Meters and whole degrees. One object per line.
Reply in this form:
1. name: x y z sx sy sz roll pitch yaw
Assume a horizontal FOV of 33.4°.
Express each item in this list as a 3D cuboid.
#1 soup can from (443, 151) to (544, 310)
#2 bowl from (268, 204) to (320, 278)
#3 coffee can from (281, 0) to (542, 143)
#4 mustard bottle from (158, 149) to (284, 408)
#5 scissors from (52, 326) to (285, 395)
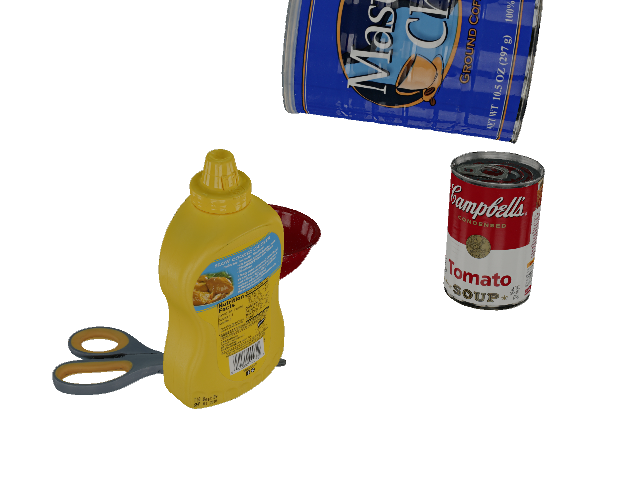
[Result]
1. soup can: 0.127 -0.008 0.796 0.068 0.102 0.068 1 25 -1
2. bowl: -0.082 0.009 1.322 0.162 0.055 0.162 3 25 -2
3. coffee can: 0.055 -0.118 0.641 0.140 0.103 0.103 8 1 6
4. mustard bottle: -0.068 0.023 0.745 0.096 0.192 0.058 -27 45 -34
5. scissors: -0.141 0.100 0.961 0.201 0.016 0.096 -8 33 -18
